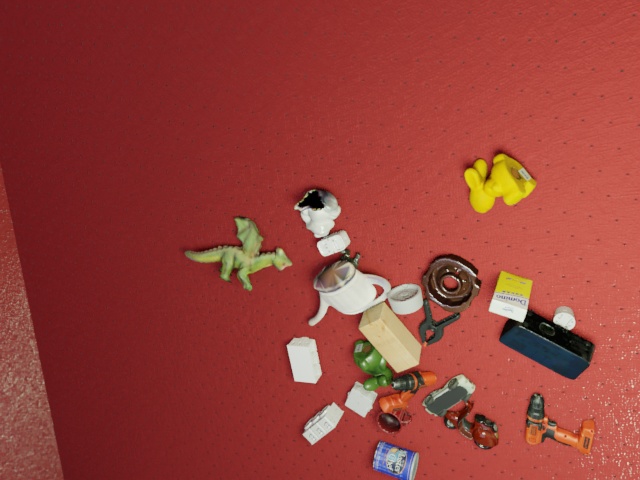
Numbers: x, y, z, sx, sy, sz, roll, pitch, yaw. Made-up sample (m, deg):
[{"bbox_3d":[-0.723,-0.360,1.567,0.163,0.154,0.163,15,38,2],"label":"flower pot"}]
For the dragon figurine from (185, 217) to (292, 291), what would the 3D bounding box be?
[{"bbox_3d":[-0.294,0.032,1.853,0.412,0.122,0.241,23,100,14],"label":"dragon figurine"}]

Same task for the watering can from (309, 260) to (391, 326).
[{"bbox_3d":[0.057,0.183,1.692,0.344,0.106,0.221,-25,128,24],"label":"watering can"}]

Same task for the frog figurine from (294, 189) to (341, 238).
[{"bbox_3d":[0.005,-0.084,1.664,0.137,0.126,0.156,-13,140,21],"label":"frog figurine"}]
